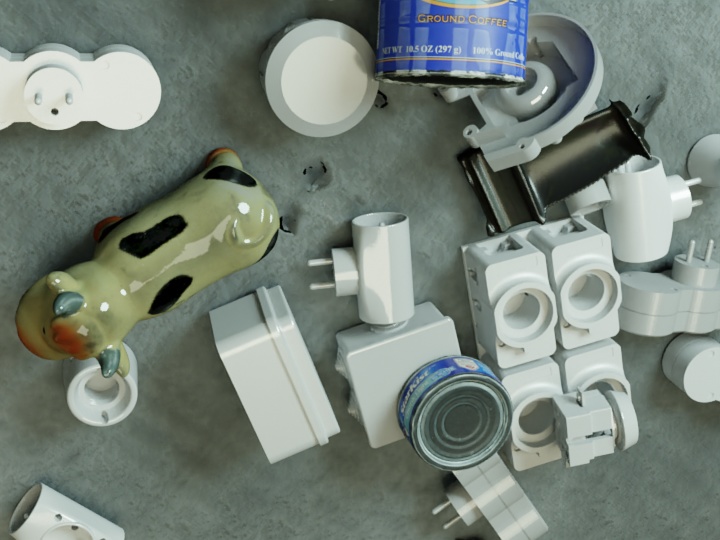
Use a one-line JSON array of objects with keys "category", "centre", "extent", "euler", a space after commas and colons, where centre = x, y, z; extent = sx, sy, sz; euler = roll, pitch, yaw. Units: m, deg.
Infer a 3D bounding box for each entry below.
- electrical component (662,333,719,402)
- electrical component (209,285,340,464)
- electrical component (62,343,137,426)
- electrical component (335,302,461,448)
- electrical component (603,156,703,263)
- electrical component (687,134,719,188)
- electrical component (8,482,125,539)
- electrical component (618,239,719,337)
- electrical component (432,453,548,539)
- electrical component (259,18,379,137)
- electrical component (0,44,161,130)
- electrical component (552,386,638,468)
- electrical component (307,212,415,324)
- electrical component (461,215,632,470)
[{"category": "electrical component", "centre": [0.338, 0.102, 0.934], "extent": [0.138, 0.073, 0.052], "euler": [18, 104, -21]}, {"category": "electrical component", "centre": [-0.064, 0.077, 0.811], "extent": [0.057, 0.078, 0.113], "euler": [-23, 114, -3]}, {"category": "electrical component", "centre": [-0.191, 0.083, 0.794], "extent": [0.055, 0.047, 0.055], "euler": [-5, 111, -14]}, {"category": "electrical component", "centre": [0.034, 0.081, 0.855], "extent": [0.100, 0.048, 0.099], "euler": [-18, 113, -8]}, {"category": "electrical component", "centre": [0.240, -0.054, 0.866], "extent": [0.079, 0.043, 0.077], "euler": [-15, 113, -9]}, {"category": "electrical component", "centre": [0.299, -0.080, 0.861], "extent": [0.044, 0.065, 0.044], "euler": [-5, 111, -14]}, {"category": "electrical component", "centre": [-0.237, 0.215, 0.831], "extent": [0.077, 0.044, 0.079], "euler": [38, 96, -24]}, {"category": "electrical component", "centre": [0.275, 0.010, 0.888], "extent": [0.138, 0.052, 0.073], "euler": [-2, 111, -23]}, {"category": "electrical component", "centre": [0.096, 0.191, 0.910], "extent": [0.074, 0.052, 0.138], "euler": [-35, 114, -1]}, {"category": "electrical component", "centre": [-0.031, -0.137, 0.756], "extent": [0.080, 0.051, 0.080], "euler": [-5, 111, -14]}, {"category": "electrical component", "centre": [-0.200, -0.117, 0.704], "extent": [0.138, 0.073, 0.052], "euler": [-3, 110, -15]}, {"category": "electrical component", "centre": [0.185, 0.121, 0.846], "extent": [0.055, 0.048, 0.066], "euler": [-11, 112, -4]}, {"category": "electrical component", "centre": [0.000, 0.000, 0.819], "extent": [0.079, 0.043, 0.077], "euler": [-6, 107, -4]}, {"category": "electrical component", "centre": [0.155, 0.061, 0.875], "extent": [0.105, 0.060, 0.186], "euler": [-15, 113, -10]}]
